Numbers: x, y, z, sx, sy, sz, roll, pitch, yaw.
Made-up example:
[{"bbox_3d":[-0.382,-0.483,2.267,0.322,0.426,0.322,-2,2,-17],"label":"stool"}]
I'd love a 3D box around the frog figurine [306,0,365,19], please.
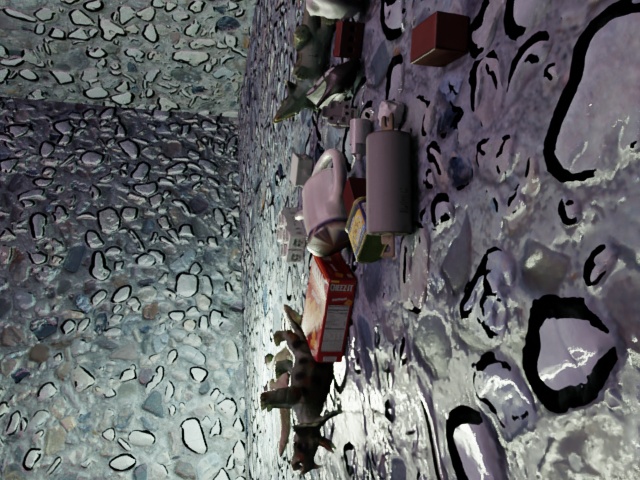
[{"bbox_3d":[0.021,-0.533,1.150,0.139,0.122,0.158,-28,3,-37],"label":"frog figurine"}]

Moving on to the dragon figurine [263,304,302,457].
[{"bbox_3d":[-0.083,0.385,1.407,0.122,0.416,0.239,1,-16,-11],"label":"dragon figurine"}]

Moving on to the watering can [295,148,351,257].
[{"bbox_3d":[0.004,-0.061,1.210,0.104,0.229,0.340,2,-28,-16],"label":"watering can"}]
